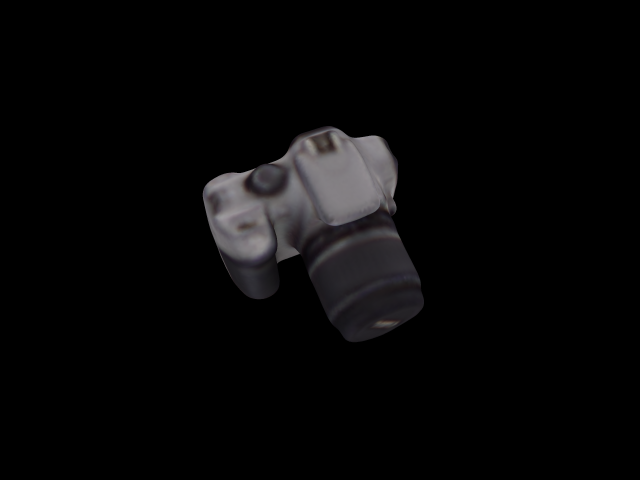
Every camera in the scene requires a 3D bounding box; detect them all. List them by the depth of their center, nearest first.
[{"bbox_3d":[0.004,0.001,0.400,0.143,0.101,0.136,-20,66,-9],"label":"camera"}]
